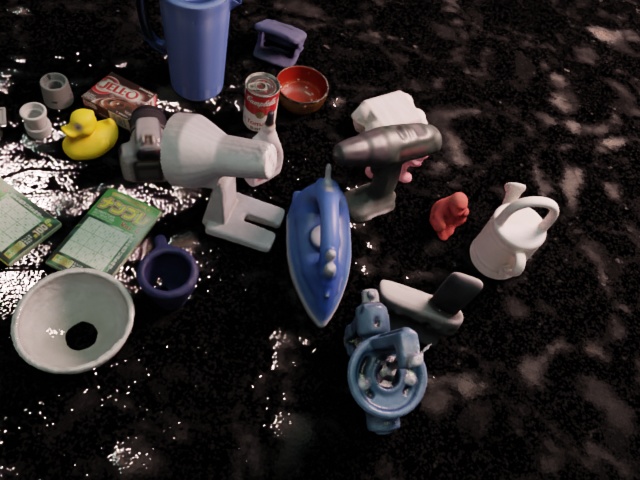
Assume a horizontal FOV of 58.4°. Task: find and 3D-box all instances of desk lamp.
[{"bbox_3d":[-0.155,-0.102,0.959,0.203,0.213,0.118,18,56,0],"label":"desk lamp"}]

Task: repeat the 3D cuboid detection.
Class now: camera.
[{"bbox_3d":[-0.296,-0.188,1.053,0.143,0.101,0.136,-5,59,-15],"label":"camera"}]

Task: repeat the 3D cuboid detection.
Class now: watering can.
[{"bbox_3d":[0.348,-0.024,1.025,0.101,0.194,0.172,-9,60,-17],"label":"watering can"}]

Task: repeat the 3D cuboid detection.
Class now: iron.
[{"bbox_3d":[0.009,0.003,0.970,0.119,0.141,0.258,2,58,-10],"label":"iron"}]

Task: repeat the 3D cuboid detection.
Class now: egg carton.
[{"bbox_3d":[0.145,-0.253,1.204,0.150,0.069,0.107,-22,65,-23],"label":"egg carton"}]

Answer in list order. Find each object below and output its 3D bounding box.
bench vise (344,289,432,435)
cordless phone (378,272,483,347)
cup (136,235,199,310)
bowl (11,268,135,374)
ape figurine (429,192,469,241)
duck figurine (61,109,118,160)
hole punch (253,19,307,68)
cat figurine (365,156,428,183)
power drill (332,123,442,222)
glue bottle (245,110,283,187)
[{"bbox_3d":[0.086,0.160,0.839,0.122,0.220,0.207,-18,63,-21],"label":"bench vise"},{"bbox_3d":[0.174,0.086,0.925,0.147,0.185,0.094,17,56,0],"label":"cordless phone"},{"bbox_3d":[-0.242,0.059,0.910,0.092,0.095,0.117,-13,61,-19],"label":"cup"},{"bbox_3d":[-0.360,0.129,0.853,0.167,0.075,0.167,5,57,-8],"label":"bowl"},{"bbox_3d":[0.250,-0.055,1.086,0.078,0.092,0.076,-5,59,-14],"label":"ape figurine"},{"bbox_3d":[-0.423,-0.204,1.046,0.105,0.086,0.077,-32,69,-27],"label":"duck figurine"},{"bbox_3d":[-0.089,-0.452,1.270,0.108,0.091,0.101,20,56,2],"label":"hole punch"},{"bbox_3d":[0.161,-0.175,1.129,0.128,0.118,0.067,4,57,-9],"label":"cat figurine"},{"bbox_3d":[0.106,-0.126,1.032,0.230,0.208,0.075,-23,65,-24],"label":"power drill"},{"bbox_3d":[-0.098,-0.171,1.039,0.078,0.173,0.037,-37,71,-28],"label":"glue bottle"}]
